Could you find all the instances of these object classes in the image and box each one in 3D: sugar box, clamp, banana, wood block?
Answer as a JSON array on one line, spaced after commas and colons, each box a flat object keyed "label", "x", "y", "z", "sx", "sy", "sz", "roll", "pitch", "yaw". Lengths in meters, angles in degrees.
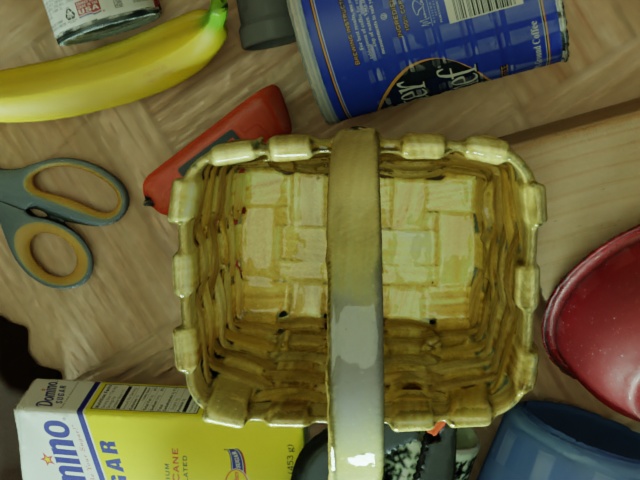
[{"label": "sugar box", "x": -0.094, "y": 0.137, "z": 0.657, "sx": 0.176, "sy": 0.048, "sz": 0.093, "roll": 0, "pitch": 111, "yaw": 5}, {"label": "clamp", "x": 0.001, "y": 0.167, "z": 0.614, "sx": 0.164, "sy": 0.036, "sz": 0.210, "roll": 29, "pitch": 104, "yaw": -4}, {"label": "banana", "x": -0.134, "y": -0.107, "z": 0.653, "sx": 0.198, "sy": 0.069, "sz": 0.037, "roll": -17, "pitch": 67, "yaw": 16}, {"label": "wood block", "x": 0.213, "y": -0.042, "z": 0.608, "sx": 0.206, "sy": 0.090, "sz": 0.090, "roll": -16, "pitch": 97, "yaw": 10}]

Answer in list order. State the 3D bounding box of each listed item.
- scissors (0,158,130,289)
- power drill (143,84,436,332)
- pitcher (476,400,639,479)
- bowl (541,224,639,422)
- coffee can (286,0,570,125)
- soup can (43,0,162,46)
[{"label": "scissors", "x": -0.225, "y": -0.024, "z": 0.703, "sx": 0.202, "sy": 0.016, "sz": 0.096, "roll": 8, "pitch": 100, "yaw": 6}, {"label": "power drill", "x": -0.004, "y": 0.001, "z": 0.658, "sx": 0.184, "sy": 0.057, "sz": 0.187, "roll": -34, "pitch": 94, "yaw": 11}, {"label": "pitcher", "x": 0.120, "y": 0.225, "z": 0.642, "sx": 0.145, "sy": 0.149, "sz": 0.243, "roll": 18, "pitch": 98, "yaw": 3}, {"label": "bowl", "x": 0.206, "y": 0.056, "z": 0.580, "sx": 0.162, "sy": 0.055, "sz": 0.162, "roll": -3, "pitch": 137, "yaw": -3}, {"label": "coffee can", "x": 0.059, "y": -0.132, "z": 0.605, "sx": 0.140, "sy": 0.102, "sz": 0.103, "roll": -14, "pitch": 98, "yaw": 9}, {"label": "soup can", "x": -0.141, "y": -0.175, "z": 0.640, "sx": 0.068, "sy": 0.068, "sz": 0.102, "roll": -16, "pitch": 98, "yaw": 9}]
